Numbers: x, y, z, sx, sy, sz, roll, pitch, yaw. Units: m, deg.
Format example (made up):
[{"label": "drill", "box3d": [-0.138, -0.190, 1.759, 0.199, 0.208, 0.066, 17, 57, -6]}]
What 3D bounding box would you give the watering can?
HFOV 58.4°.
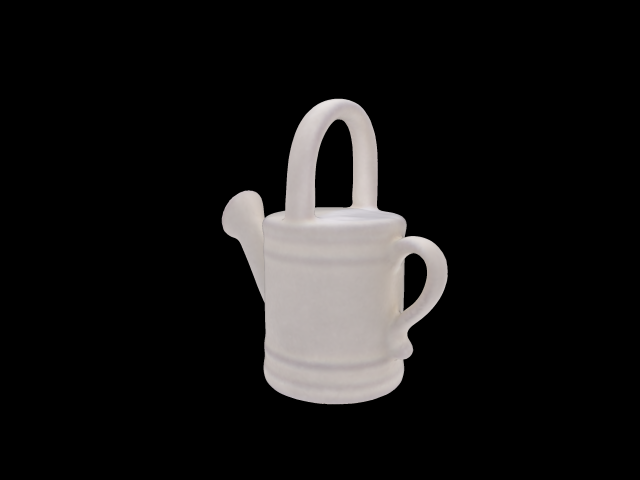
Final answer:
[{"label": "watering can", "box3d": [0.002, 0.002, 0.398, 0.172, 0.194, 0.101, 2, 9, 15]}]
